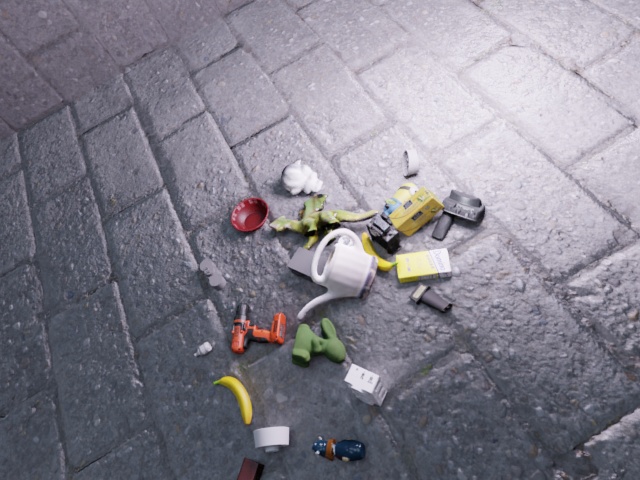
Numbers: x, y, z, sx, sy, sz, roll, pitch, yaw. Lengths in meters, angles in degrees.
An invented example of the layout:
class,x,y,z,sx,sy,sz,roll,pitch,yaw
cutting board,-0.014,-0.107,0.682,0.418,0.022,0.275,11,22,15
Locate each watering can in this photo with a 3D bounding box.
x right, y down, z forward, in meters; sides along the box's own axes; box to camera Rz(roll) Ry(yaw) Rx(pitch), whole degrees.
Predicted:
class,x,y,z,sx,sy,sz,roll,pitch,yaw
watering can,0.065,0.139,1.750,0.224,0.104,0.348,20,90,-5

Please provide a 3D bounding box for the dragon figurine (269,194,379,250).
class,x,y,z,sx,sy,sz,roll,pitch,yaw
dragon figurine,0.006,-0.099,1.960,0.410,0.119,0.248,-20,46,3

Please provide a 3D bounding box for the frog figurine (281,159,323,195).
class,x,y,z,sx,sy,sz,roll,pitch,yaw
frog figurine,-0.076,-0.235,2.065,0.161,0.123,0.135,45,113,26
